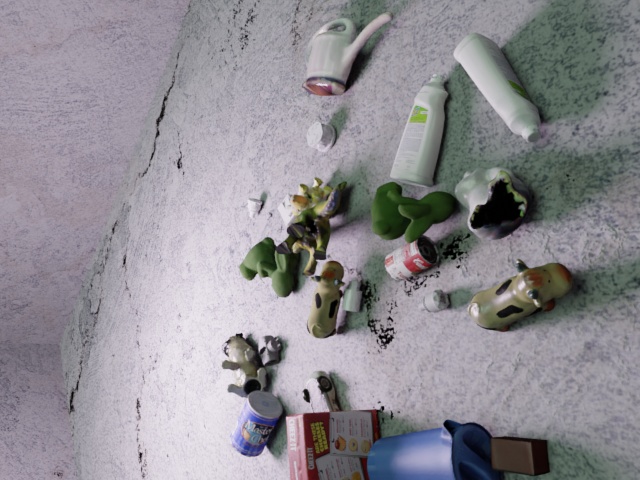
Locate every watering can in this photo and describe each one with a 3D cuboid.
[{"bbox_3d":[0.056,-0.513,1.432,0.349,0.103,0.224,14,91,53],"label":"watering can"}]

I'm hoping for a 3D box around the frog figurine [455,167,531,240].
[{"bbox_3d":[0.326,-0.074,0.993,0.161,0.123,0.136,-87,7,-80],"label":"frog figurine"}]

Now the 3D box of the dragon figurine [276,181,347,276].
[{"bbox_3d":[0.004,-0.065,1.299,0.402,0.122,0.248,-54,8,46],"label":"dragon figurine"}]
